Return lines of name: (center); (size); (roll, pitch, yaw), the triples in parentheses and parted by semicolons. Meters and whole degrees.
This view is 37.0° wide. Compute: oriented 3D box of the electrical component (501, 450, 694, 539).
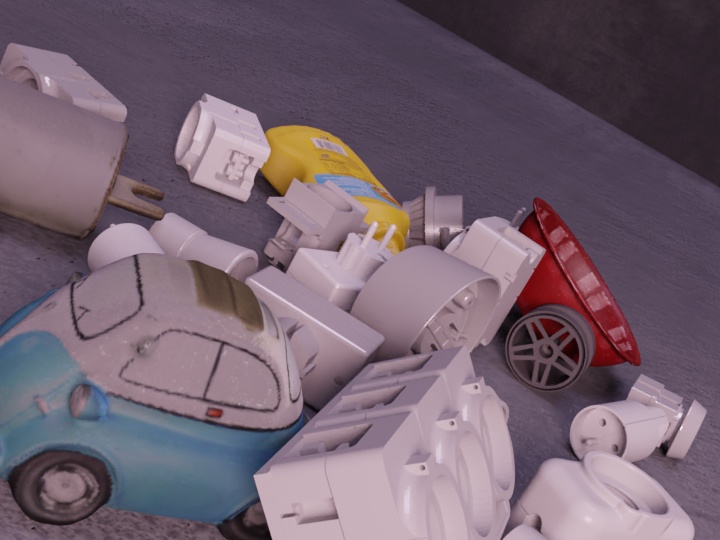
electrical component: (0.133, 0.140, 0.590); (0.095, 0.059, 0.053); (16, 23, -33)

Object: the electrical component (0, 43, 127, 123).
electrical component: (-0.220, -0.118, 0.767); (0.089, 0.050, 0.056); (40, 22, 30)

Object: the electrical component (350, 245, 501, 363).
electrical component: (0.042, 0.035, 0.672); (0.099, 0.099, 0.064); (6, 23, -48)

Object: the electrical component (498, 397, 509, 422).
electrical component: (0.062, 0.085, 0.661); (0.040, 0.040, 0.046); (7, 23, -47)

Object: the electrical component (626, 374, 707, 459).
electrical component: (0.229, 0.112, 0.817); (0.055, 0.048, 0.066); (27, 18, 18)

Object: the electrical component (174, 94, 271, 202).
electrical component: (-0.114, -0.102, 0.873); (0.056, 0.050, 0.089); (20, 21, -24)

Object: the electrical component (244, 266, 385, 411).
electrical component: (-0.041, 0.045, 0.609); (0.083, 0.047, 0.076); (32, 19, 9)

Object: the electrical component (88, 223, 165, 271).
electrical component: (-0.123, 0.006, 0.602); (0.040, 0.040, 0.078); (10, 26, -42)

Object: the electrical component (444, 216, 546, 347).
electrical component: (0.090, 0.008, 0.817); (0.056, 0.089, 0.050); (36, 20, 19)

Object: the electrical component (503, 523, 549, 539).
electrical component: (0.091, 0.153, 0.531); (0.046, 0.040, 0.040); (35, 19, 35)

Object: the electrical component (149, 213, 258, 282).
electrical component: (-0.102, -0.007, 0.668); (0.065, 0.044, 0.044); (30, 19, 17)

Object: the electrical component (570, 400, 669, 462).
electrical component: (0.185, 0.113, 0.754); (0.043, 0.043, 0.081); (41, 22, 31)

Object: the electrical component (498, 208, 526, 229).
electrical component: (0.128, -0.023, 0.969); (0.047, 0.075, 0.083); (32, 19, 10)

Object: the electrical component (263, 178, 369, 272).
electrical component: (-0.034, -0.029, 0.778); (0.042, 0.063, 0.081); (39, 22, 25)

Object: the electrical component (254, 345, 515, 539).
electrical component: (0.022, 0.098, 0.472); (0.062, 0.089, 0.150); (-13, 7, 20)

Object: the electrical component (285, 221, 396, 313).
electrical component: (0.000, 0.000, 0.735); (0.083, 0.075, 0.047); (6, 29, -48)
